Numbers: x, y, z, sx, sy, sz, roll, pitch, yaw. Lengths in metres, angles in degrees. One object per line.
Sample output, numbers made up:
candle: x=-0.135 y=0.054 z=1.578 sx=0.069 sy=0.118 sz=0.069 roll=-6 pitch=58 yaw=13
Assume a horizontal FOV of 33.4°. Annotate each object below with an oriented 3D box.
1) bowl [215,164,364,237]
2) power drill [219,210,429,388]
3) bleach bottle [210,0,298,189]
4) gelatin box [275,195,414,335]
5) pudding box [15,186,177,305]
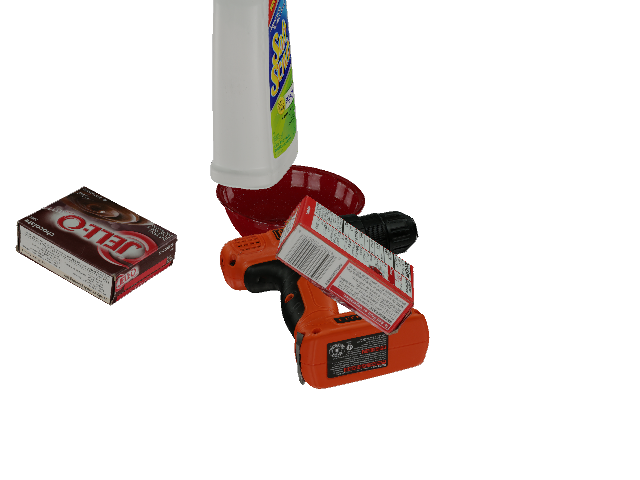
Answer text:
bowl: x=-0.034 y=-0.028 z=1.161 sx=0.162 sy=0.055 sz=0.162 roll=5 pitch=27 yaw=-2
power drill: x=0.022 y=0.040 z=0.905 sx=0.184 sy=0.057 sz=0.188 roll=-13 pitch=32 yaw=-14
bleach bottle: x=-0.062 y=-0.178 z=0.940 sx=0.068 sy=0.251 sz=0.102 roll=8 pitch=31 yaw=16
gelatin box: x=0.017 y=0.015 z=0.672 sx=0.089 sy=0.030 sz=0.073 roll=35 pitch=15 yaw=-7
pudding box: x=-0.200 y=0.003 z=0.952 sx=0.114 sy=0.039 sz=0.089 roll=25 pitch=33 yaw=20
